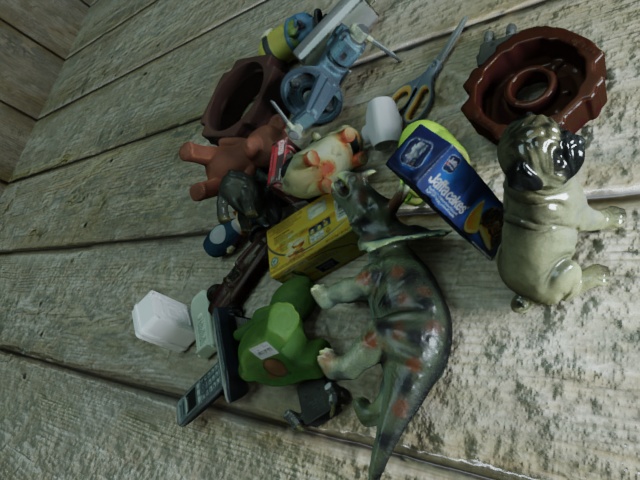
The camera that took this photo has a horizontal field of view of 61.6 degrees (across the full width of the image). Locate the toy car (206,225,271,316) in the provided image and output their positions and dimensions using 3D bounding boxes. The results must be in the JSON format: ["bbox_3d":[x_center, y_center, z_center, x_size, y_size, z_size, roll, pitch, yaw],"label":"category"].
[{"bbox_3d":[-0.137,0.057,0.968,0.202,0.053,0.089,-55,39,5],"label":"toy car"}]

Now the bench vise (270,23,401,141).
[{"bbox_3d":[0.005,-0.271,0.954,0.224,0.128,0.241,-23,33,43],"label":"bench vise"}]

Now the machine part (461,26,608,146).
[{"bbox_3d":[0.278,-0.192,0.701,0.179,0.056,0.179,-16,59,29],"label":"machine part"}]

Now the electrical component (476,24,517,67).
[{"bbox_3d":[0.264,-0.276,0.799,0.063,0.021,0.094,-5,65,42],"label":"electrical component"}]

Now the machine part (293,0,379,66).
[{"bbox_3d":[0.030,-0.404,1.056,0.243,0.079,0.079,-43,44,18],"label":"machine part"}]

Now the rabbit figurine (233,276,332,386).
[{"bbox_3d":[-0.050,0.134,0.810,0.159,0.121,0.170,-41,17,36],"label":"rabbit figurine"}]

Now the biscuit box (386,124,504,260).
[{"bbox_3d":[0.161,-0.051,0.630,0.059,0.202,0.063,-49,44,9],"label":"biscuit box"}]

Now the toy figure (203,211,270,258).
[{"bbox_3d":[-0.159,-0.021,1.031,0.154,0.064,0.058,-36,2,24],"label":"toy figure"}]

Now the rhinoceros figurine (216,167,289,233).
[{"bbox_3d":[-0.111,-0.070,0.922,0.073,0.190,0.112,-12,81,22],"label":"rhinoceros figurine"}]

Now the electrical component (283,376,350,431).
[{"bbox_3d":[-0.003,0.223,0.746,0.102,0.045,0.078,-33,49,25],"label":"electrical component"}]

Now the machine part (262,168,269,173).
[{"bbox_3d":[-0.103,-0.140,1.060,0.084,0.039,0.139,-9,63,46],"label":"machine part"}]

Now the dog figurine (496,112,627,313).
[{"bbox_3d":[0.221,-0.020,0.566,0.121,0.190,0.172,10,76,46],"label":"dog figurine"}]

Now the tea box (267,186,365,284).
[{"bbox_3d":[-0.002,-0.003,0.859,0.170,0.068,0.098,-30,48,29],"label":"tea box"}]

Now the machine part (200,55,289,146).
[{"bbox_3d":[-0.153,-0.288,1.158,0.201,0.087,0.201,12,77,47],"label":"machine part"}]

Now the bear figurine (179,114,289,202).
[{"bbox_3d":[-0.146,-0.152,0.995,0.196,0.132,0.120,-18,85,38],"label":"bear figurine"}]

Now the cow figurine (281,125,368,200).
[{"bbox_3d":[0.008,-0.129,0.873,0.127,0.085,0.195,-13,23,44],"label":"cow figurine"}]

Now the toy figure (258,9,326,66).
[{"bbox_3d":[-0.060,-0.429,1.156,0.180,0.082,0.089,-8,59,38],"label":"toy figure"}]

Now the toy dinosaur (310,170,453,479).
[{"bbox_3d":[0.098,0.101,0.677,0.192,0.131,0.405,-31,55,28],"label":"toy dinosaur"}]

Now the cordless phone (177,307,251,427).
[{"bbox_3d":[-0.182,0.215,0.897,0.184,0.088,0.147,-43,44,23],"label":"cordless phone"}]
